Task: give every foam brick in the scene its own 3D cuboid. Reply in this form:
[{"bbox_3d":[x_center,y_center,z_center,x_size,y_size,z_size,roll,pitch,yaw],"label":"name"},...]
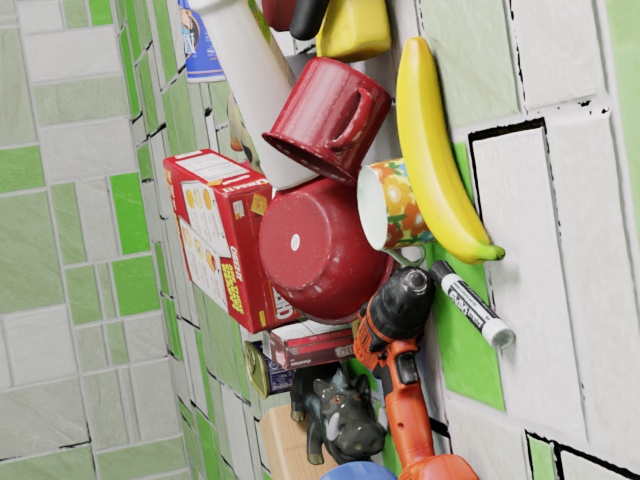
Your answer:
[{"bbox_3d":[-0.012,-0.225,0.990,0.053,0.078,0.051,-127,33,-60],"label":"foam brick"}]

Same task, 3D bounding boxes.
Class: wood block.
[{"bbox_3d":[0.000,0.299,1.259,0.090,0.090,0.206,118,140,-66],"label":"wood block"}]

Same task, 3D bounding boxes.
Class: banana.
[{"bbox_3d":[0.092,-0.057,0.800,0.070,0.037,0.198,-49,52,48],"label":"banana"}]

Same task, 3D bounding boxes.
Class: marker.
[{"bbox_3d":[0.113,0.047,0.814,0.121,0.020,0.020,-127,30,-59],"label":"marker"}]

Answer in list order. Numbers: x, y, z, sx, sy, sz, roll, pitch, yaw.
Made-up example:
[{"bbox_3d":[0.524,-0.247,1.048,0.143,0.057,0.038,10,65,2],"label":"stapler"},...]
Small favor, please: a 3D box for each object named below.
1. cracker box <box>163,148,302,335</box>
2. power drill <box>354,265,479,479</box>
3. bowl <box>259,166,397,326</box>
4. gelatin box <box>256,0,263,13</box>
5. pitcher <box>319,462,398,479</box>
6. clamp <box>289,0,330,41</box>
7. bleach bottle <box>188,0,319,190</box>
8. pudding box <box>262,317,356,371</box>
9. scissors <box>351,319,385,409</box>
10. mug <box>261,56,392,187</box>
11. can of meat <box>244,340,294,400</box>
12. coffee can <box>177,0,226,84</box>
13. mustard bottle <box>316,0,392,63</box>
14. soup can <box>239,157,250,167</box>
[{"bbox_3d":[-0.103,-0.006,1.229,0.214,0.072,0.164,29,133,60],"label":"cracker box"},{"bbox_3d":[0.082,0.130,0.916,0.184,0.057,0.187,106,154,-66],"label":"power drill"},{"bbox_3d":[-0.007,0.001,1.005,0.162,0.055,0.162,-1,88,42],"label":"bowl"},{"bbox_3d":[-0.037,-0.246,1.047,0.073,0.089,0.030,-127,30,-61],"label":"gelatin box"},{"bbox_3d":[0.055,0.300,0.970,0.243,0.145,0.149,-128,34,-66],"label":"pitcher"},{"bbox_3d":[0.008,-0.277,0.832,0.210,0.036,0.164,-39,68,51],"label":"clamp"},{"bbox_3d":[-0.066,-0.172,0.958,0.102,0.068,0.250,-104,-9,-59],"label":"bleach bottle"},{"bbox_3d":[-0.010,0.111,1.174,0.114,0.090,0.039,-159,62,-73],"label":"pudding box"},{"bbox_3d":[0.062,0.151,1.078,0.096,0.016,0.202,160,101,-76],"label":"scissors"},{"bbox_3d":[0.013,-0.102,0.901,0.081,0.093,0.117,-62,18,-5],"label":"mug"},{"bbox_3d":[-0.043,0.154,1.335,0.102,0.083,0.057,-149,50,-71],"label":"can of meat"},{"bbox_3d":[-0.123,-0.270,1.323,0.103,0.102,0.140,-148,50,-71],"label":"coffee can"},{"bbox_3d":[0.015,-0.251,0.911,0.096,0.058,0.191,179,81,-75],"label":"mustard bottle"},{"bbox_3d":[-0.061,-0.049,1.305,0.068,0.068,0.102,101,154,-54],"label":"soup can"}]
